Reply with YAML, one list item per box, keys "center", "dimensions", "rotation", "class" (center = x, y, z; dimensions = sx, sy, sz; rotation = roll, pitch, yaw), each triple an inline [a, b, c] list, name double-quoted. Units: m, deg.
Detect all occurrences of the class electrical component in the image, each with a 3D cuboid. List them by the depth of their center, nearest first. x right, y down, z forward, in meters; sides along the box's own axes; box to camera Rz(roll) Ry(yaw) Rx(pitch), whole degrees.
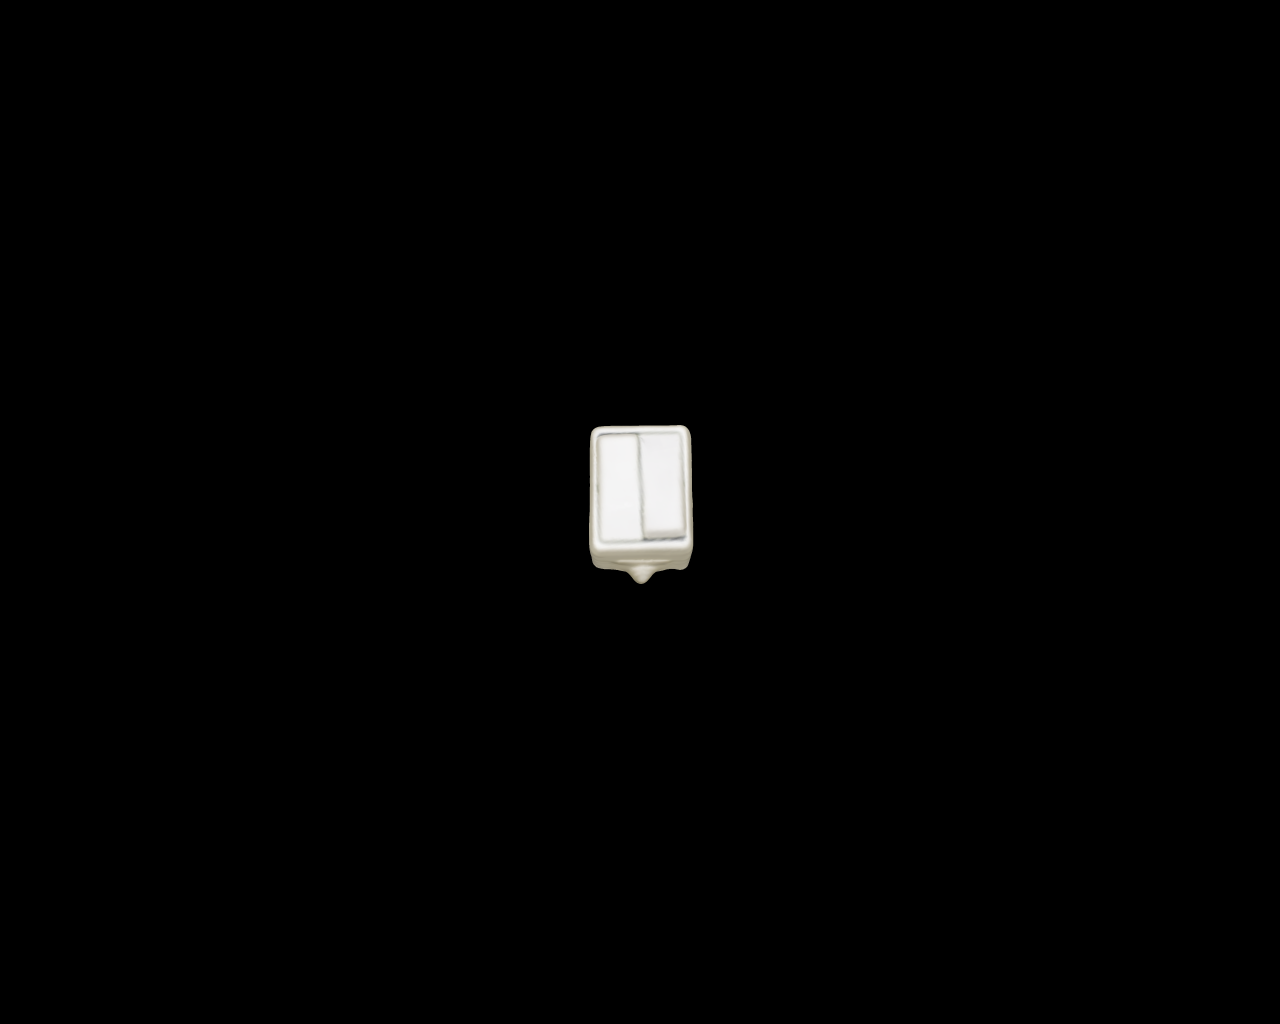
- center: [0.001, -0.003, 0.650]
  dimensions: [0.062, 0.096, 0.061]
  rotation: [0, -15, 0]
  class: "electrical component"
